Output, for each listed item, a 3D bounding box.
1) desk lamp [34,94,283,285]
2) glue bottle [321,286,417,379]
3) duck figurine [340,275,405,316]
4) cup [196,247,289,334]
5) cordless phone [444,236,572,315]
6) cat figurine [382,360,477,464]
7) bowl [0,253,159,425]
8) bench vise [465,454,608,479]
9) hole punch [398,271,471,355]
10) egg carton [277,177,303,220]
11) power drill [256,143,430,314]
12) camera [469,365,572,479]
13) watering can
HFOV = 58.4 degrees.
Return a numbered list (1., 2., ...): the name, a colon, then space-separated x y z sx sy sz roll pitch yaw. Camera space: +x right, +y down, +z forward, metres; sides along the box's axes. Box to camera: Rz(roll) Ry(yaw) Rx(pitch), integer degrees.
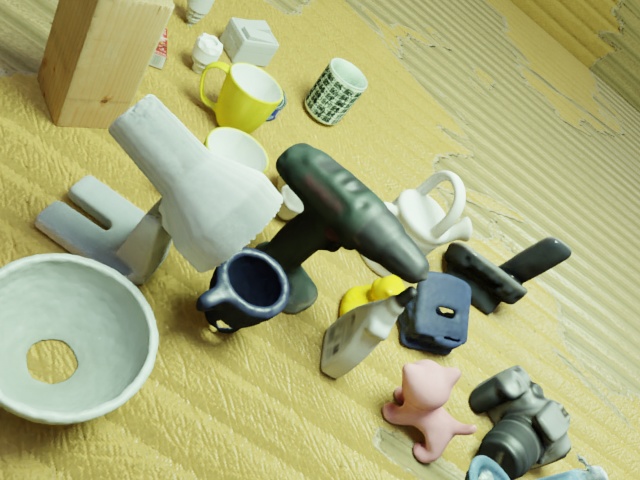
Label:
1. desk lamp: -0.169 -0.037 0.607 0.203 0.213 0.118 37 41 -9
2. glue bottle: 0.062 0.105 0.710 0.037 0.172 0.078 30 42 -16
3. duck figurine: 0.081 0.086 0.809 0.077 0.086 0.105 46 40 2
4. cup: -0.104 0.072 0.661 0.118 0.094 0.091 -20 71 -47
5. cordless phone: 0.314 0.030 0.973 0.148 0.184 0.094 33 42 -13
6. cat figurine: 0.144 0.208 0.733 0.128 0.117 0.067 48 40 5
7. bowl: -0.244 0.100 0.537 0.168 0.074 0.167 22 45 -24
8. bench vise: 0.190 0.305 0.611 0.208 0.219 0.121 -18 69 -46
9. hole punch: 0.178 0.112 0.864 0.109 0.091 0.101 16 48 -29
10. egg carton: 0.004 -0.062 0.882 0.151 0.069 0.107 21 46 -25
11. power drill: 0.007 0.003 0.723 0.076 0.208 0.229 -26 75 -48
12. camera: 0.280 0.264 0.812 0.137 0.100 0.143 -16 68 -46
13. watering can: 0.158 -0.030 0.887 0.173 0.193 0.101 -6 61 -42
